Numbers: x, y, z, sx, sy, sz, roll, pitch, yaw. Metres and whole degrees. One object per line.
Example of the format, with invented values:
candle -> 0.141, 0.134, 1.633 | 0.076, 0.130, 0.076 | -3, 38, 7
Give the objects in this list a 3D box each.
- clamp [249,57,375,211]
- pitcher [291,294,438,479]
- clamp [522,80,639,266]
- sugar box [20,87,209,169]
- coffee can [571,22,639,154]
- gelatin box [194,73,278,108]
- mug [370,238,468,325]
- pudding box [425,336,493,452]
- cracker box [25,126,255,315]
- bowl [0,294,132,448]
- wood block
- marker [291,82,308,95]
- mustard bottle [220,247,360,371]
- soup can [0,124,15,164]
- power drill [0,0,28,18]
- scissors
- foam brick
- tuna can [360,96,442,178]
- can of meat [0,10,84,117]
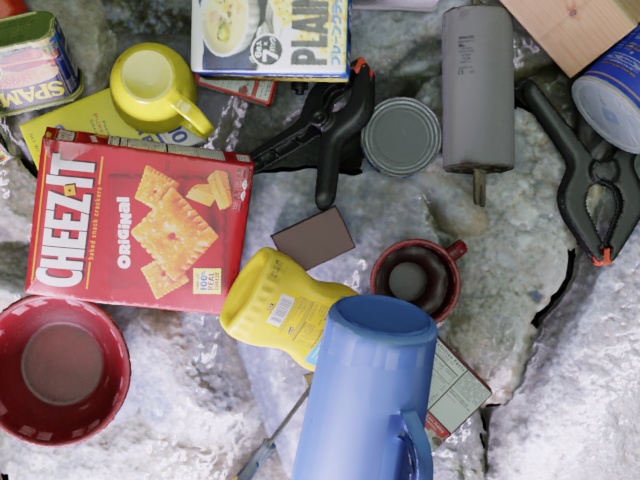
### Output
clamp -> 0.010, -0.112, 1.122 | 0.120, 0.039, 0.171 | 39, 89, 28
pitcher -> 0.050, 0.186, 1.052 | 0.149, 0.145, 0.243 | 12, 110, 9
clamp -> 0.293, -0.079, 1.152 | 0.164, 0.036, 0.210 | 6, 86, 0
sugar box -> -0.216, -0.113, 1.131 | 0.176, 0.048, 0.093 | -24, 90, -1
coffee can -> 0.344, -0.172, 1.095 | 0.140, 0.103, 0.103 | -44, 91, -8
gelatin box -> -0.085, -0.189, 1.144 | 0.089, 0.030, 0.073 | 16, 88, -2
mug -> 0.105, 0.038, 1.123 | 0.117, 0.081, 0.093 | -39, 91, -2
pudding box -> 0.114, 0.169, 1.145 | 0.113, 0.039, 0.090 | -44, 90, -4
cracker box -> -0.183, -0.017, 1.090 | 0.213, 0.072, 0.164 | 7, 103, -11
bowl -> -0.276, 0.134, 1.122 | 0.162, 0.055, 0.162 | 0, 90, -2
wood block -> 0.231, -0.282, 1.103 | 0.206, 0.090, 0.091 | 47, 127, -5
marker -> -0.022, -0.217, 1.150 | 0.020, 0.020, 0.121 | 0, 89, -2
mustard bottle -> -0.003, 0.085, 1.106 | 0.191, 0.058, 0.096 | 27, 95, -30
soup can -> -0.381, -0.091, 1.114 | 0.102, 0.068, 0.068 | -30, 91, -2
power drill -> -0.279, -0.297, 1.093 | 0.188, 0.057, 0.184 | -35, 91, 19
scissors -> -0.064, 0.227, 1.124 | 0.016, 0.096, 0.201 | 37, 74, 0
foam brick -> -0.007, 0.001, 1.134 | 0.078, 0.053, 0.051 | -25, 90, -3
tuna can -> 0.086, -0.109, 1.147 | 0.086, 0.034, 0.086 | 0, 89, -2
can of meat -> -0.305, -0.183, 1.099 | 0.102, 0.084, 0.057 | -12, 49, 2
